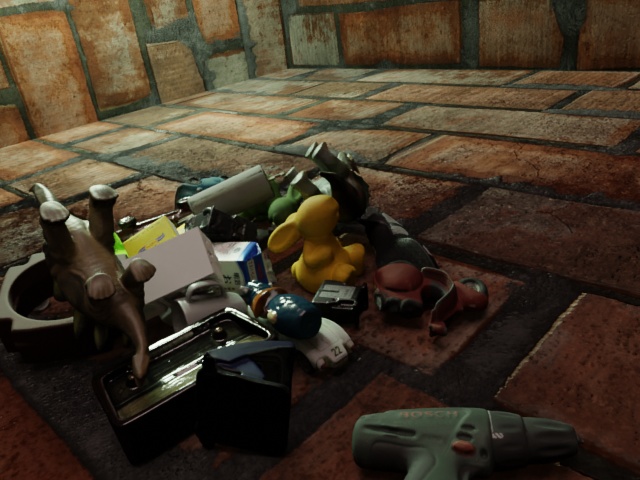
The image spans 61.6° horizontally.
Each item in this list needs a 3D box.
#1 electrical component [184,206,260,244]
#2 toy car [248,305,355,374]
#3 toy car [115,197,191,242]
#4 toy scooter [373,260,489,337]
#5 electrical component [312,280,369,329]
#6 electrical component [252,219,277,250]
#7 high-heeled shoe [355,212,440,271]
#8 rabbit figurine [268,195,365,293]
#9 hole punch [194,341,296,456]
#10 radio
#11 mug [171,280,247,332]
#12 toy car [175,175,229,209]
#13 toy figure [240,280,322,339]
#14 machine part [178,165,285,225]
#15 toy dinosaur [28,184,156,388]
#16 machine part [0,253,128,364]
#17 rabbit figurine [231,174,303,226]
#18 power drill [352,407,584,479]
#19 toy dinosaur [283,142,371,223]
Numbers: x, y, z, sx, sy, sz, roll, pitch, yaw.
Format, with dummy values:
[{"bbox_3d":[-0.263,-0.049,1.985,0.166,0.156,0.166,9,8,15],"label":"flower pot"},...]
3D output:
[{"bbox_3d":[-0.188,-0.007,1.054,0.115,0.134,0.058,-19,54,48],"label":"electrical component"},{"bbox_3d":[-0.033,0.134,0.801,0.073,0.056,0.202,-25,30,-31],"label":"toy car"},{"bbox_3d":[-0.352,-0.028,1.195,0.202,0.089,0.053,-23,25,-30],"label":"toy car"},{"bbox_3d":[0.156,0.092,0.814,0.184,0.075,0.135,9,31,23],"label":"toy scooter"},{"bbox_3d":[0.014,0.101,0.867,0.119,0.047,0.075,4,27,22],"label":"electrical component"},{"bbox_3d":[-0.136,-0.010,1.143,0.102,0.045,0.078,13,31,38],"label":"electrical component"},{"bbox_3d":[0.160,0.026,0.991,0.145,0.086,0.249,17,24,-51],"label":"high-heeled shoe"},{"bbox_3d":[-0.002,-0.003,0.944,0.163,0.173,0.122,11,36,27],"label":"rabbit figurine"},{"bbox_3d":[-0.086,0.181,0.644,0.116,0.142,0.092,9,30,5],"label":"hole punch"},{"bbox_3d":[-0.176,0.182,0.724,0.229,0.073,0.131,-25,30,-32],"label":"radio"},{"bbox_3d":[-0.171,0.110,0.845,0.107,0.109,0.081,-11,24,-34],"label":"mug"},{"bbox_3d":[-0.263,-0.090,1.302,0.161,0.109,0.103,-13,46,-37],"label":"toy car"},{"bbox_3d":[-0.061,0.096,0.765,0.155,0.064,0.058,18,79,49],"label":"toy figure"},{"bbox_3d":[-0.185,-0.088,1.121,0.243,0.079,0.079,-27,28,-6],"label":"machine part"},{"bbox_3d":[-0.340,0.027,0.767,0.105,0.198,0.472,-12,50,-36],"label":"toy dinosaur"},{"bbox_3d":[-0.419,0.104,0.903,0.201,0.087,0.201,-6,37,-15],"label":"machine part"},{"bbox_3d":[-0.104,-0.075,1.224,0.159,0.121,0.170,-16,39,-37],"label":"rabbit figurine"},{"bbox_3d":[0.132,0.238,0.510,0.232,0.085,0.207,0,31,20],"label":"power drill"},{"bbox_3d":[0.035,-0.093,1.065,0.131,0.192,0.405,-51,13,11],"label":"toy dinosaur"}]
